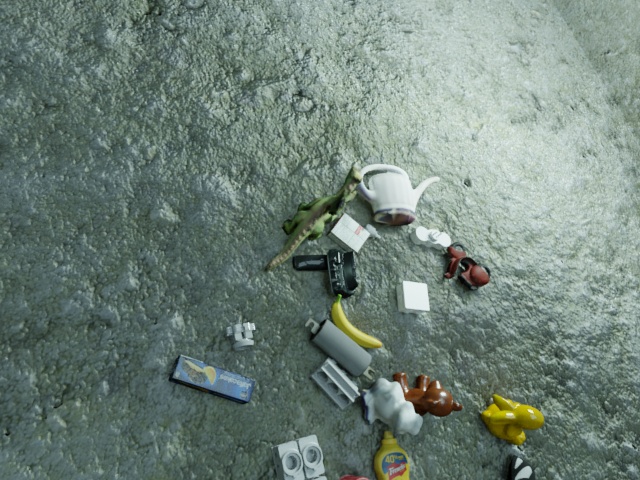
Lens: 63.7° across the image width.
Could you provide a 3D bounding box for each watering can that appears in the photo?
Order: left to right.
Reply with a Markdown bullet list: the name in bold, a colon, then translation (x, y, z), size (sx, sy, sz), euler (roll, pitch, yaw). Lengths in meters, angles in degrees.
- **watering can**: translation (0.280, -0.152, 1.751), size (0.347, 0.102, 0.228), euler (4, 65, -23)

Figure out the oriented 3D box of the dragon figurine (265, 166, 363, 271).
- **dragon figurine**: translation (0.005, -0.076, 1.509), size (0.122, 0.239, 0.419), euler (42, 54, -8)

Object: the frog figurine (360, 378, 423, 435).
- **frog figurine**: translation (0.202, 0.446, 1.379), size (0.124, 0.159, 0.136), euler (-20, 110, -61)
